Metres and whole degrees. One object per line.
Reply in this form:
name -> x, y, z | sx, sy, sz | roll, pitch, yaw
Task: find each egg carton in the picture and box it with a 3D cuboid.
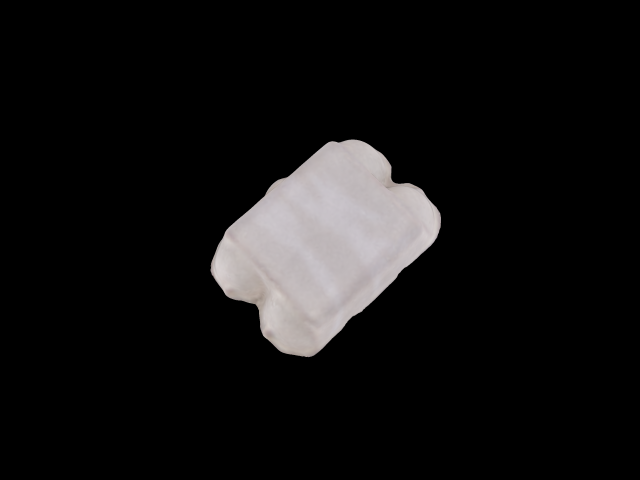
egg carton -> 0.004, 0.001, 0.400 | 0.150, 0.069, 0.107 | -43, 78, -11
